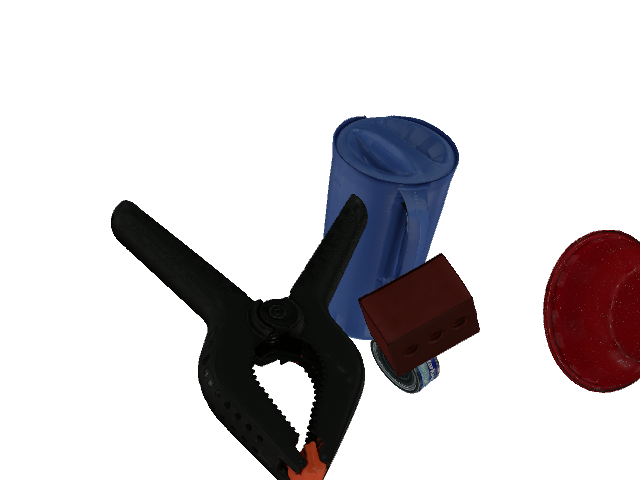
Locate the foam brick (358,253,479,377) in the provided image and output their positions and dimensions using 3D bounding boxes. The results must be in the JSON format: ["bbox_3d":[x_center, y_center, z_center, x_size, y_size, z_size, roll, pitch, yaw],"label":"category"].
[{"bbox_3d":[0.078,0.059,0.835,0.078,0.051,0.053,-29,-40,-6],"label":"foam brick"}]

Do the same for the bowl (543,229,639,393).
[{"bbox_3d":[0.295,0.070,1.031,0.161,0.162,0.055,0,0,-28],"label":"bowl"}]

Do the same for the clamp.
[{"bbox_3d":[-0.039,0.049,0.619,0.164,0.210,0.036,2,-42,-12],"label":"clamp"}]

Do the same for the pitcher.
[{"bbox_3d":[0.066,-0.002,1.169,0.145,0.243,0.149,25,41,20],"label":"pitcher"}]

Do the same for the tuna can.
[{"bbox_3d":[0.099,0.139,1.271,0.033,0.086,0.086,-35,17,-25],"label":"tuna can"}]
